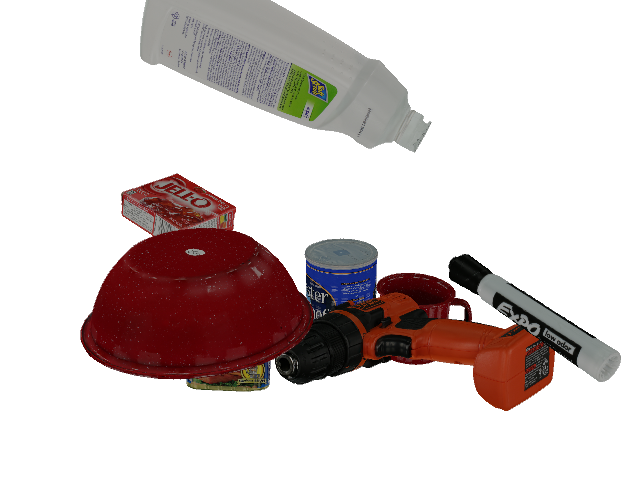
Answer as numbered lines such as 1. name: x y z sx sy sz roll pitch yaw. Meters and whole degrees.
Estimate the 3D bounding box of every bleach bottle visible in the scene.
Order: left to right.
1. bleach bottle: -0.027 -0.141 0.895 0.251 0.068 0.103 29 -34 4

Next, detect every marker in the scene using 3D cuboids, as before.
1. marker: 0.117 0.040 0.604 0.020 0.020 0.121 0 26 -42

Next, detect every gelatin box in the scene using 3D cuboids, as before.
1. gelatin box: -0.139 -0.029 1.042 0.089 0.030 0.073 30 36 32

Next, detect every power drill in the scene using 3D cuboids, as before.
1. power drill: 0.080 0.088 0.861 0.188 0.057 0.184 9 16 34

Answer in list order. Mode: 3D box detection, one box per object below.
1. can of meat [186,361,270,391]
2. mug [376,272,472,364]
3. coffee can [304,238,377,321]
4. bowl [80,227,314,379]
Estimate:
1. can of meat: -0.105 0.125 1.228 0.102 0.084 0.057 3 13 1
2. mug: 0.121 0.094 1.264 0.117 0.081 0.093 0 23 -8
3. coffee can: 0.030 0.080 1.519 0.103 0.140 0.103 -1 21 0
4. bowl: -0.086 0.033 0.732 0.162 0.055 0.162 -2 22 1
